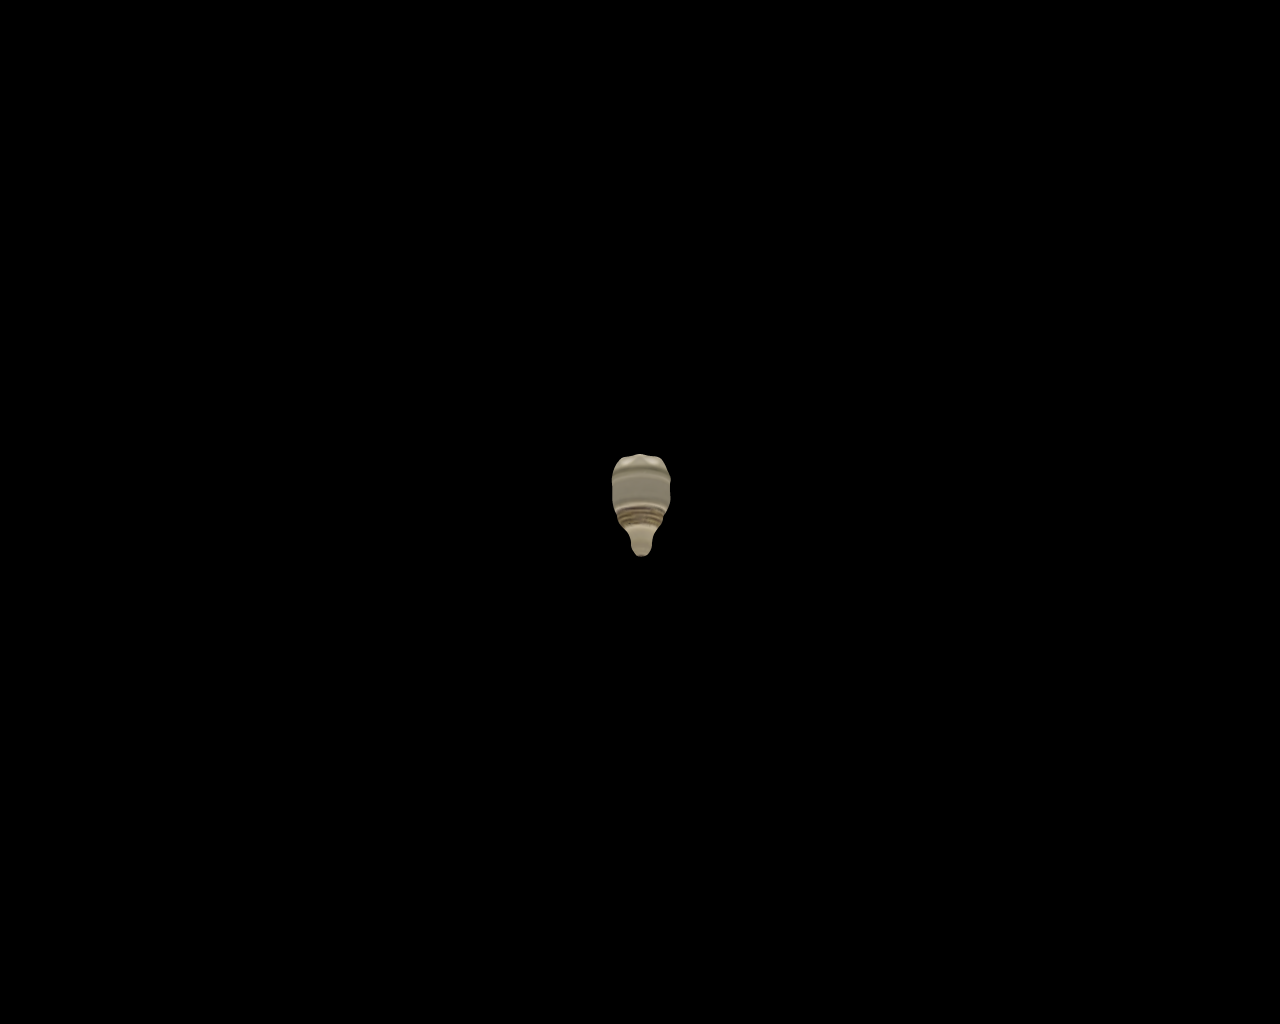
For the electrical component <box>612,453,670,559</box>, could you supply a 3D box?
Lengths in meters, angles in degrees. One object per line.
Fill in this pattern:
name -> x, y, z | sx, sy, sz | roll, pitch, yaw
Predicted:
electrical component -> 0.001, -0.003, 0.650 | 0.035, 0.061, 0.035 | 0, -16, 0
